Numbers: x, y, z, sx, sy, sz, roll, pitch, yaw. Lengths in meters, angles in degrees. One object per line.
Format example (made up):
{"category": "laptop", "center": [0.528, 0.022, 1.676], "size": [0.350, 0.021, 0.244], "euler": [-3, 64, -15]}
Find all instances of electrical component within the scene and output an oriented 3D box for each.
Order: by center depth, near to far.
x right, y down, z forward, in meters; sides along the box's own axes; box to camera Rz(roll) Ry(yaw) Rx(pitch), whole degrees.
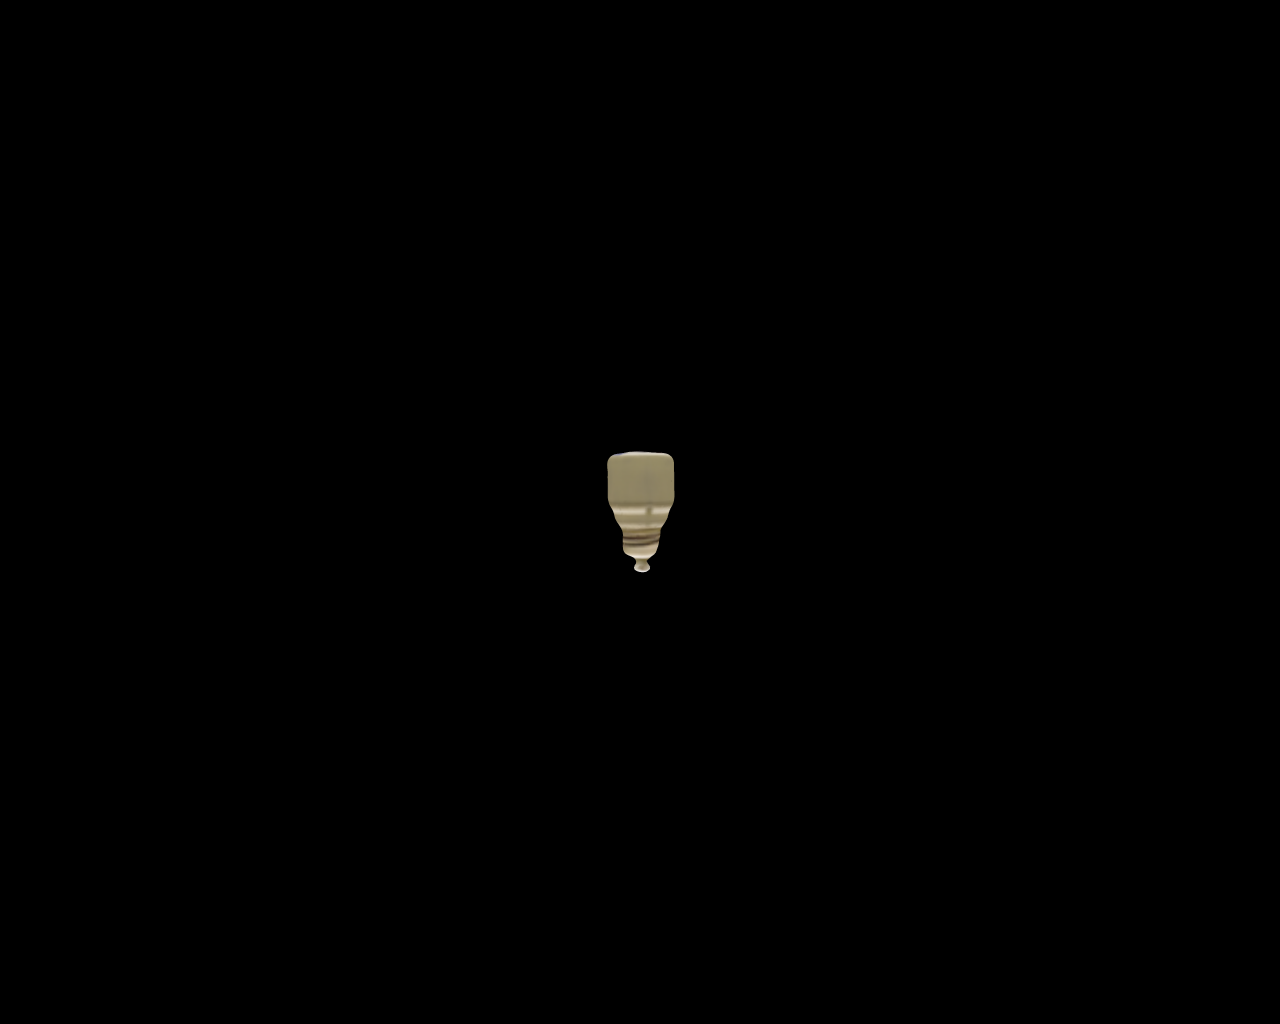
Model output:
{"category": "electrical component", "center": [0.001, -0.003, 0.650], "size": [0.040, 0.078, 0.040], "euler": [0, 2, 0]}
